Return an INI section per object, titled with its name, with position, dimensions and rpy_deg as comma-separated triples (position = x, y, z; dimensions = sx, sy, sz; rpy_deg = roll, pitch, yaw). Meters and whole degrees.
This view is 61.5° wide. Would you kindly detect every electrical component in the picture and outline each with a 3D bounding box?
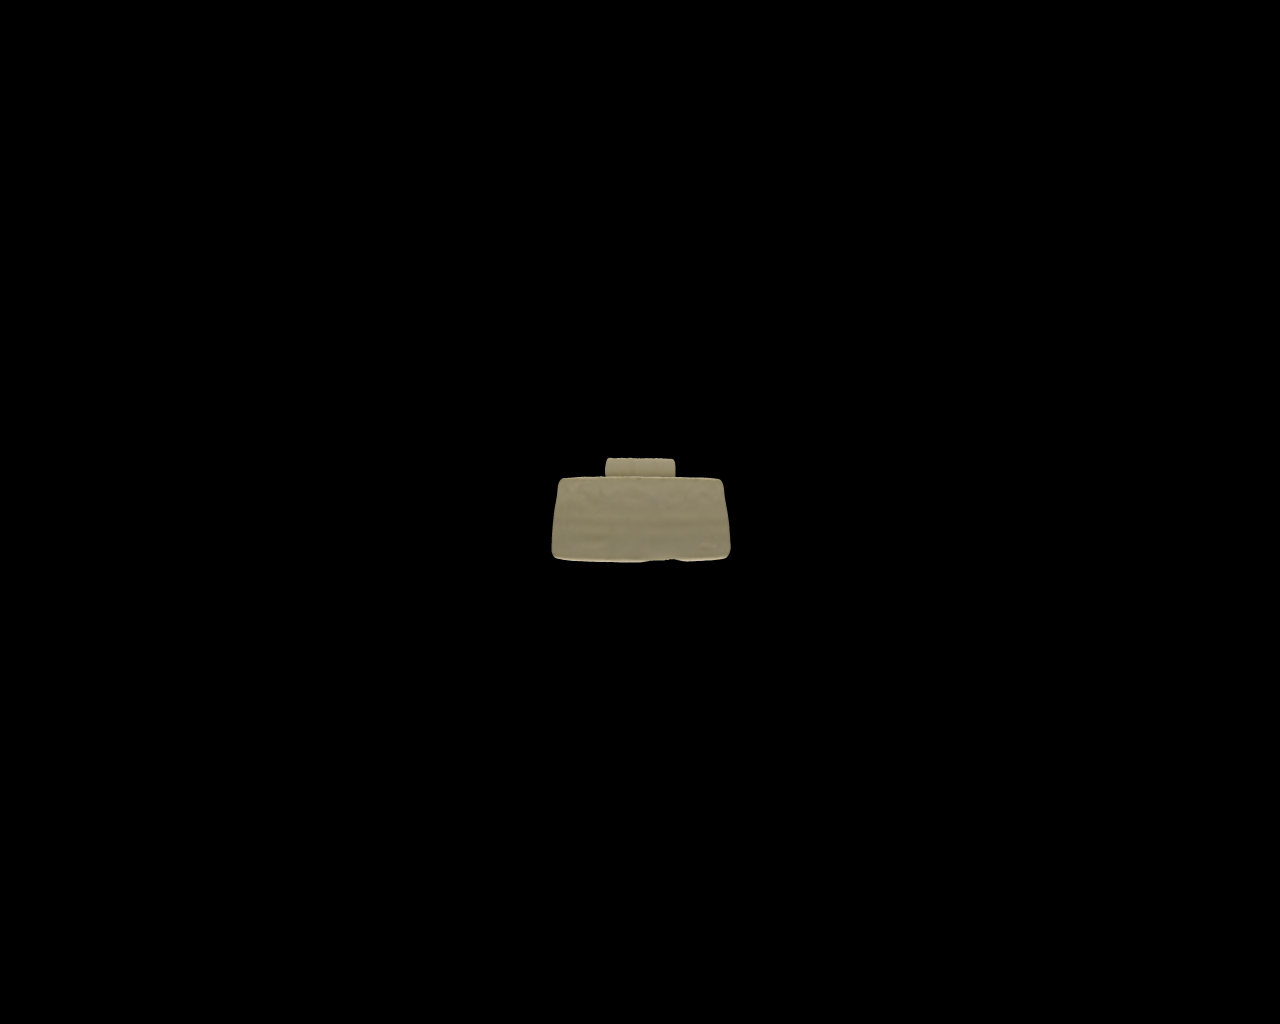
[electrical component]
position = 0.001, -0.003, 0.650
dimensions = 0.108, 0.060, 0.108
rpy_deg = 0, 0, 0
